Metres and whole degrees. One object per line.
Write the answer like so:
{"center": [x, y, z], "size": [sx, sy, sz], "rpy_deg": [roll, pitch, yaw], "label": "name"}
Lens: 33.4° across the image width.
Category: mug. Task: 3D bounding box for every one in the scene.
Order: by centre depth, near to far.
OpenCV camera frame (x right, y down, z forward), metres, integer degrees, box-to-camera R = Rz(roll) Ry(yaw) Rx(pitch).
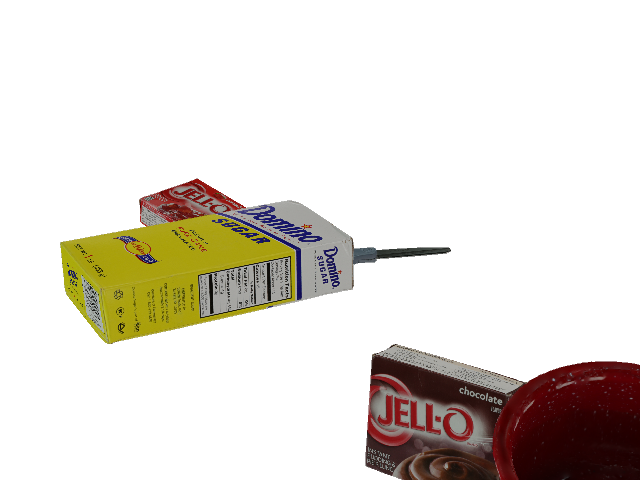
{"center": [0.117, 0.105, 0.379], "size": [0.117, 0.081, 0.093], "rpy_deg": [5, 37, 8], "label": "mug"}

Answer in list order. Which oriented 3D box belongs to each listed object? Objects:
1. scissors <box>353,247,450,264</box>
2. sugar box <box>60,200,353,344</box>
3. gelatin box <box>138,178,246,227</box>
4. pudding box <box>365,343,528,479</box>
{"center": [0.044, 0.024, 1.178], "size": [0.202, 0.016, 0.096], "rpy_deg": [2, 24, 4], "label": "scissors"}
{"center": [-0.075, 0.016, 0.717], "size": [0.176, 0.048, 0.093], "rpy_deg": [-14, 26, -25], "label": "sugar box"}
{"center": [-0.118, -0.023, 1.015], "size": [0.089, 0.030, 0.073], "rpy_deg": [31, 38, 34], "label": "gelatin box"}
{"center": [0.088, 0.132, 0.767], "size": [0.114, 0.090, 0.039], "rpy_deg": [12, 19, 31], "label": "pudding box"}
